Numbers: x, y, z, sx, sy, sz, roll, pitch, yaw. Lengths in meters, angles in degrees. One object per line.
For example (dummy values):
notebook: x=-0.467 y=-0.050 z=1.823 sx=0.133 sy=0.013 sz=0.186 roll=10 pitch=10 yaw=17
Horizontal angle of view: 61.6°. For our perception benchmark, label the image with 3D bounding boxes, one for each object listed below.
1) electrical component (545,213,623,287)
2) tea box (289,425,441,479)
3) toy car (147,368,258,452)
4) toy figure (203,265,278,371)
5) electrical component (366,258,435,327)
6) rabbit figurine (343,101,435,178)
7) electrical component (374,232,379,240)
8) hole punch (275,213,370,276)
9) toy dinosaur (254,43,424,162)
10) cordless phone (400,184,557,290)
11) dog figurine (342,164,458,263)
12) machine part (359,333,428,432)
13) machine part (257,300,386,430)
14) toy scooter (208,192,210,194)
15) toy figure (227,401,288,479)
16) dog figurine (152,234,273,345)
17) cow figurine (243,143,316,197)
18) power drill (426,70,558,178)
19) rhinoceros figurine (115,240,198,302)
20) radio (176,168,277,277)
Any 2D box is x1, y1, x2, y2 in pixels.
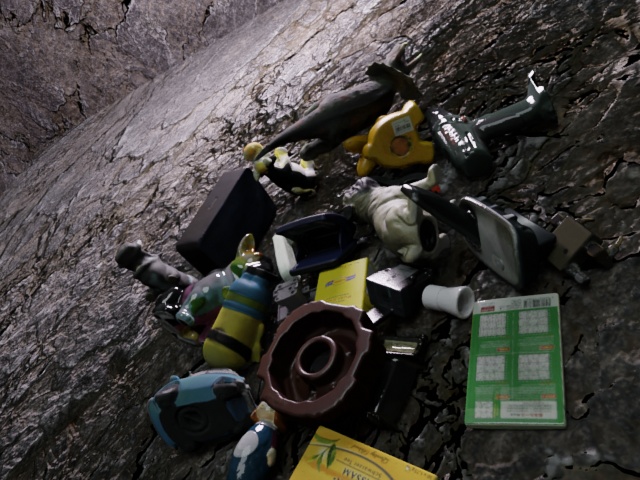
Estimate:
electrical component: x=0.336 y=0.007 z=0.696 sx=0.078 sy=0.045 sz=0.102 roll=-61 pitch=28 yaw=15
tea box: x=0.050 y=0.284 z=0.589 sx=0.170 sy=0.068 sz=0.098 roll=4 pitch=50 yaw=43
toy car: x=-0.168 y=0.239 z=0.811 sx=0.162 sy=0.109 sz=0.103 roll=-19 pitch=19 yaw=10
toy figure: x=-0.134 y=0.129 z=0.891 sx=0.082 sy=0.089 sz=0.180 roll=8 pitch=75 yaw=52
electrical component: x=0.103 y=0.077 z=0.779 sx=0.119 sy=0.047 sz=0.075 roll=-26 pitch=26 yaw=-28
rabbit figurine: x=0.136 y=-0.187 z=1.061 sx=0.162 sy=0.121 sz=0.173 roll=-29 pitch=16 yaw=9
electrical component: x=0.139 y=-0.022 z=0.921 sx=0.094 sy=0.021 sz=0.063 roll=-32 pitch=35 yaw=6
hole punch: x=-0.002 y=-0.003 z=0.936 sx=0.142 sy=0.092 sz=0.116 roll=-19 pitch=6 yaw=30
toy dinosaur: x=0.061 y=-0.263 z=1.088 sx=0.405 sy=0.131 sz=0.192 roll=-37 pitch=0 yaw=-27
cordless phone: x=0.201 y=-0.021 z=0.712 sx=0.088 sy=0.184 sz=0.147 roll=-59 pitch=26 yaw=14
dog figurine: x=0.102 y=-0.029 z=0.858 sx=0.191 sy=0.121 sz=0.172 roll=-7 pitch=30 yaw=40
machine part: x=0.093 y=0.181 z=0.705 sx=0.084 sy=0.039 sz=0.139 roll=-1 pitch=45 yaw=30
machine part: x=0.002 y=0.164 z=0.715 sx=0.179 sy=0.056 sz=0.179 roll=-23 pitch=39 yaw=21
toy scooter: x=-0.238 y=-0.078 z=1.277 sx=0.135 sy=0.075 sz=0.184 roll=2 pitch=46 yaw=42
toy figure: x=-0.074 y=0.265 z=0.734 sx=0.064 sy=0.057 sz=0.154 roll=12 pitch=50 yaw=17
dog figurine: x=-0.187 y=0.089 z=1.006 sx=0.192 sy=0.108 sz=0.219 roll=2 pitch=45 yaw=47
cow figurine: x=-0.086 y=-0.144 z=1.144 sx=0.068 sy=0.167 sz=0.098 roll=-49 pitch=38 yaw=37
power drill: x=0.302 y=-0.220 z=0.966 sx=0.207 sy=0.085 sz=0.232 roll=-21 pitch=38 yaw=16
rhinoceros figurine: x=-0.313 y=0.069 z=1.063 sx=0.073 sy=0.190 sz=0.112 roll=-45 pitch=37 yaw=11
radio: x=-0.186 y=-0.030 z=1.120 sx=0.073 sy=0.131 sz=0.229 roll=-6 pitch=44 yaw=38
